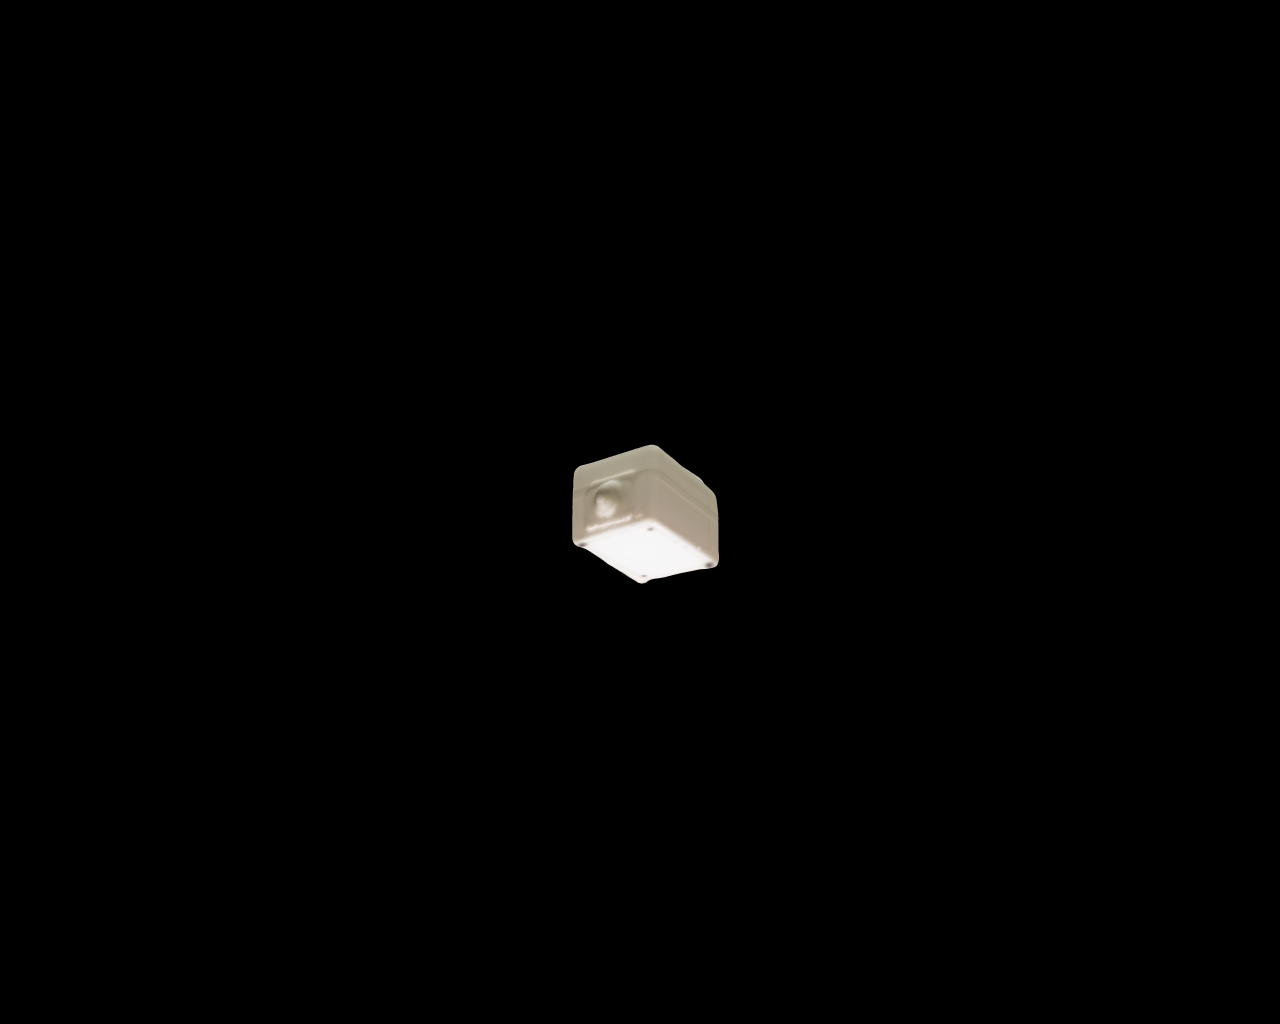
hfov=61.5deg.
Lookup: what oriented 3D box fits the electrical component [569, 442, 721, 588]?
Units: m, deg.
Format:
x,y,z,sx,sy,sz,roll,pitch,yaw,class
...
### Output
x,y,z,sx,sy,sz,roll,pitch,yaw,class
0.001,-0.003,0.650,0.061,0.061,0.096,-16,-31,28,electrical component
